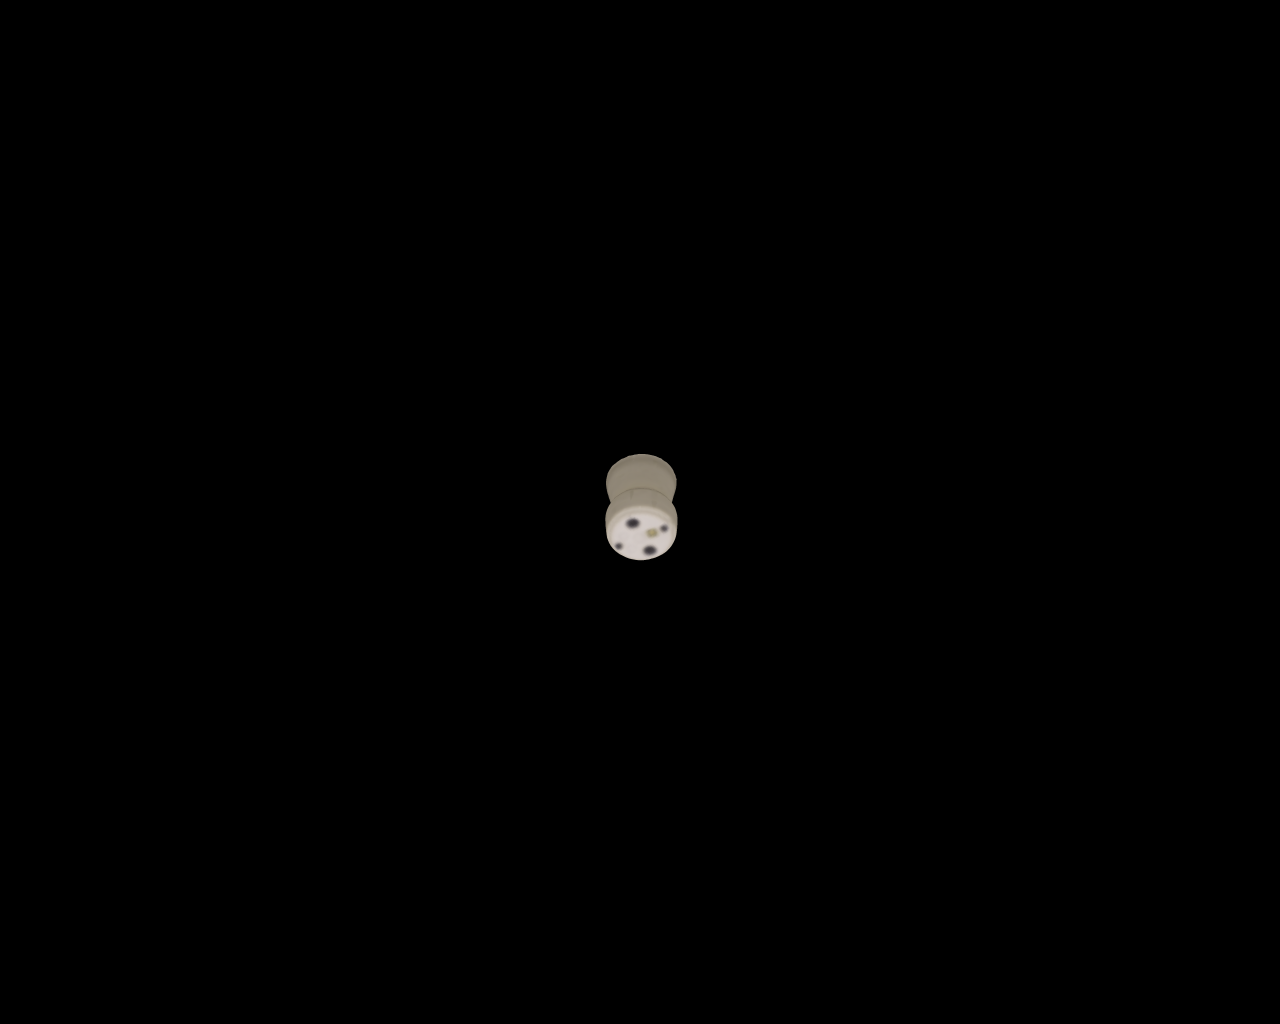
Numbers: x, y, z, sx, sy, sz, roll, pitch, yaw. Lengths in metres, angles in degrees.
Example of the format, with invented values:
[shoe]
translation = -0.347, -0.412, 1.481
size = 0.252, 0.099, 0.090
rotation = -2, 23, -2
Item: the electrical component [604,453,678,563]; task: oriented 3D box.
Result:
[electrical component]
translation = 0.001, -0.003, 0.650
size = 0.045, 0.044, 0.055
rotation = 0, 39, 0
